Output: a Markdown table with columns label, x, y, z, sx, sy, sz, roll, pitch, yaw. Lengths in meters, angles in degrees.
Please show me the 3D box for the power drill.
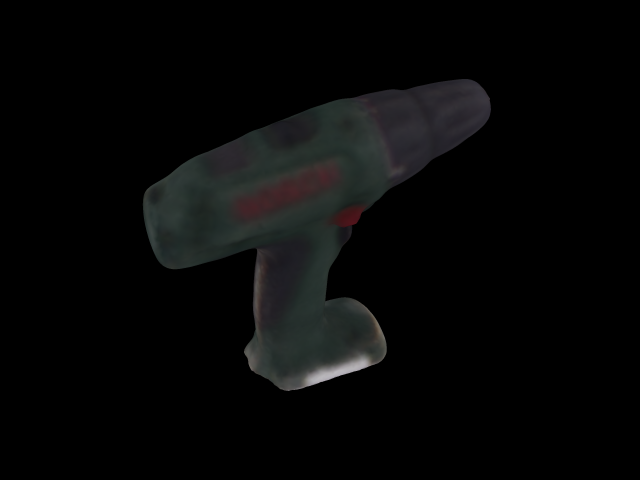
| label | x | y | z | sx | sy | sz | roll | pitch | yaw |
| --- | --- | --- | --- | --- | --- | --- | --- | --- | --- |
| power drill | 0.004 | 0.001 | 0.400 | 0.230 | 0.208 | 0.075 | -14 | 40 | -17 |
